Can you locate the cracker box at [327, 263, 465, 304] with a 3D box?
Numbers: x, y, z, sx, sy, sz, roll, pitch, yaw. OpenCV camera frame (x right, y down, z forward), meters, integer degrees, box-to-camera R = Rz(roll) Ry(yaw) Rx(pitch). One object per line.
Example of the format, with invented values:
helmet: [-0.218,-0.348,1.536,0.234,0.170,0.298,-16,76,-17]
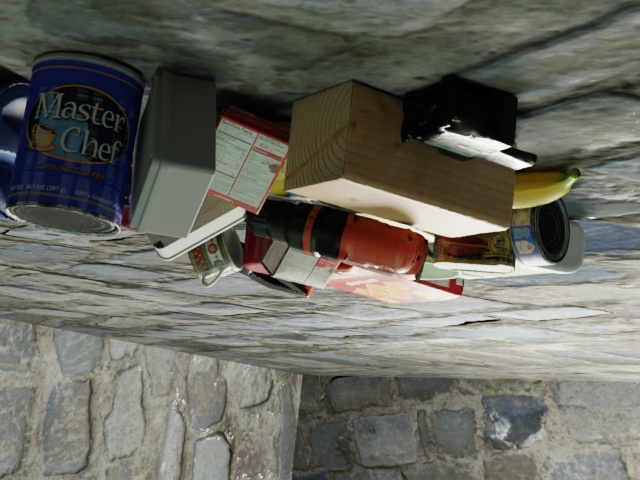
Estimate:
cracker box: [0.079,0.038,1.543,0.213,0.072,0.164,16,164,-36]

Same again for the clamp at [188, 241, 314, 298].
clamp: [-0.107,0.031,1.517,0.210,0.036,0.165,26,161,2]

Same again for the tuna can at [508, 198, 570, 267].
tuna can: [0.245,-0.013,1.188,0.034,0.086,0.086,-6,163,39]

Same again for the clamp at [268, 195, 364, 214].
clamp: [-0.023,-0.064,1.153,0.172,0.039,0.120,11,172,25]

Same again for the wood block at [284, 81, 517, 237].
wood block: [0.079,-0.069,1.001,0.205,0.090,0.091,14,166,-35]

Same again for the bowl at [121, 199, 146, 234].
bowl: [-0.205,-0.047,1.324,0.162,0.055,0.162,6,168,1]

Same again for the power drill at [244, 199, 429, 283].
power drill: [0.030,0.000,1.137,0.185,0.057,0.187,15,-179,19]

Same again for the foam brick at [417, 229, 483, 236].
foam brick: [0.149,-0.038,1.198,0.078,0.053,0.051,5,166,7]

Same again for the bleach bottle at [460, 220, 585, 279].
bleach bottle: [0.239,0.019,1.405,0.102,0.068,0.251,10,170,-16]

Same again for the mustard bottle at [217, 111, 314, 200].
mustard bottle: [-0.028,-0.080,1.066,0.191,0.058,0.096,6,144,-3]

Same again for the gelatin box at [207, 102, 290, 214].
gelatin box: [-0.074,-0.077,1.010,0.073,0.030,0.089,22,122,-12]

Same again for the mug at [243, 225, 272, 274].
mug: [-0.049,0.003,1.419,0.117,0.081,0.093,16,164,-40]

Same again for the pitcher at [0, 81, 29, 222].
pitcher: [-0.387,-0.099,1.046,0.243,0.149,0.144,5,-176,22]

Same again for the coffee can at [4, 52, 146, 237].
coffee can: [-0.218,-0.083,0.954,0.103,0.140,0.103,7,167,1]

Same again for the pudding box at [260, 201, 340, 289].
pudding box: [-0.009,0.002,1.340,0.089,0.114,0.039,16,-159,-37]

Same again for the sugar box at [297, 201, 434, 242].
sugar box: [0.063,-0.035,1.274,0.094,0.048,0.175,-6,164,42]

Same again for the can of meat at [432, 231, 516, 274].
can of meat: [0.183,-0.007,1.254,0.102,0.084,0.057,4,168,12]

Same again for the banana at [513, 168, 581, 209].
banana: [0.181,-0.060,1.133,0.198,0.037,0.069,-1,148,22]
